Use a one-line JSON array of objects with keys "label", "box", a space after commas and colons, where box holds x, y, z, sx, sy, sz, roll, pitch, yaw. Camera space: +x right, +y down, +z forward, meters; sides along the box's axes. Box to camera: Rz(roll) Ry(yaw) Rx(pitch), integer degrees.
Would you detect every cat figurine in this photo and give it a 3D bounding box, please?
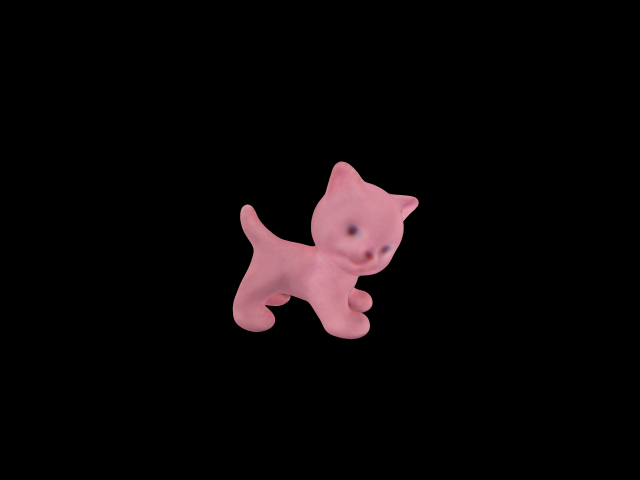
[{"label": "cat figurine", "box": [0.004, 0.001, 0.400, 0.127, 0.118, 0.067, 2, 18, 7]}]
